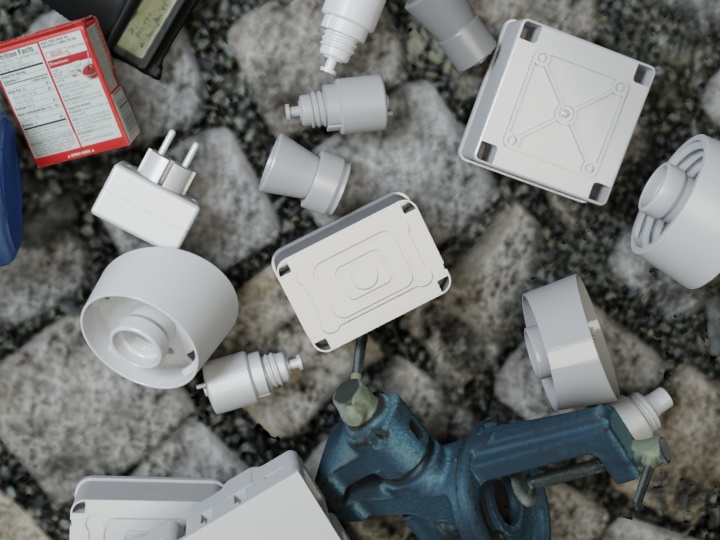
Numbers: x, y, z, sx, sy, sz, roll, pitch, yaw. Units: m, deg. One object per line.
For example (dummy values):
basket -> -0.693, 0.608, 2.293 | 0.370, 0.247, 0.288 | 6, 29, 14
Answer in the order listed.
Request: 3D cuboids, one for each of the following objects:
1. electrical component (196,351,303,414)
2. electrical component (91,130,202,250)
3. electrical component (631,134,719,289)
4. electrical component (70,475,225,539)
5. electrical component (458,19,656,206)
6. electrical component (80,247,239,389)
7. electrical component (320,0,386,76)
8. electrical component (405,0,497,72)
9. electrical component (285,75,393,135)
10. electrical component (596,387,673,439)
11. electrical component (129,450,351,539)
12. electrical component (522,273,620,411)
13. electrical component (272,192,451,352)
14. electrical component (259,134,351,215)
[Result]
electrical component -> -0.081, 0.079, 0.798 | 0.078, 0.040, 0.040 | -16, 101, -4
electrical component -> -0.142, -0.061, 0.764 | 0.066, 0.047, 0.076 | 28, 95, -10
electrical component -> 0.240, -0.047, 0.786 | 0.060, 0.108, 0.108 | 27, 95, -4
electrical component -> -0.156, 0.196, 0.799 | 0.113, 0.057, 0.078 | 3, 98, -8
electrical component -> 0.142, -0.114, 0.785 | 0.109, 0.056, 0.108 | 18, 97, -10
electrical component -> -0.144, 0.034, 0.761 | 0.099, 0.064, 0.099 | 12, 133, 13
electrical component -> -0.009, -0.177, 0.765 | 0.040, 0.040, 0.078 | 21, 96, -10
electrical component -> 0.068, -0.176, 0.775 | 0.044, 0.044, 0.065 | -38, 106, 0
electrical component -> -0.015, -0.117, 0.774 | 0.078, 0.040, 0.040 | -7, 100, -6
electrical component -> 0.214, 0.115, 0.839 | 0.062, 0.048, 0.048 | -32, 102, -7
electrical component -> -0.099, 0.220, 0.748 | 0.186, 0.060, 0.105 | -30, 101, -2
electrical component -> 0.158, 0.054, 0.797 | 0.064, 0.099, 0.099 | -15, 101, 2
electrical component -> 0.000, 0.000, 0.786 | 0.113, 0.057, 0.078 | -27, 101, -2
electrical component -> -0.040, -0.068, 0.777 | 0.055, 0.045, 0.045 | 21, 96, -10
